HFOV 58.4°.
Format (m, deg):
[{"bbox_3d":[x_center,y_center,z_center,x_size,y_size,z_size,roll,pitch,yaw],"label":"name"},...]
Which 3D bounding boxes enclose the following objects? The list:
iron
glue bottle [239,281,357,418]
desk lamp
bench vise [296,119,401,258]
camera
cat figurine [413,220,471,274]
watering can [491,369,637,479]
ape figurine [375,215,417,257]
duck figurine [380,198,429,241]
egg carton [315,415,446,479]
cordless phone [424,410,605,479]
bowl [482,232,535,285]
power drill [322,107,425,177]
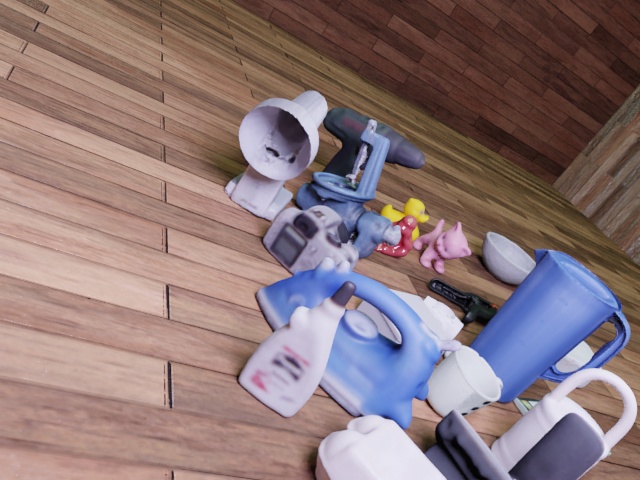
[{"bbox_3d":[0.044,0.103,0.718,0.258,0.141,0.119,40,24,12],"label":"iron"},{"bbox_3d":[-0.014,0.106,0.597,0.078,0.173,0.037,34,24,-1],"label":"glue bottle"},{"bbox_3d":[-0.069,-0.144,0.943,0.118,0.213,0.203,34,24,-2],"label":"desk lamp"},{"bbox_3d":[0.081,-0.089,1.026,0.207,0.219,0.122,37,24,6],"label":"bench vise"},{"bbox_3d":[0.008,0.003,0.908,0.143,0.100,0.137,43,25,17],"label":"camera"},{"bbox_3d":[0.265,0.006,1.218,0.067,0.117,0.127,24,26,-23],"label":"cat figurine"},{"bbox_3d":[0.321,0.251,0.738,0.101,0.194,0.173,33,24,-3],"label":"watering can"},{"bbox_3d":[0.158,-0.012,1.142,0.077,0.092,0.076,40,24,13],"label":"ape figurine"},{"bbox_3d":[0.192,-0.056,1.276,0.105,0.086,0.077,30,24,-10],"label":"duck figurine"},{"bbox_3d":[0.066,0.247,0.567,0.150,0.069,0.107,45,26,22],"label":"egg carton"},{"bbox_3d":[0.214,0.234,0.640,0.094,0.185,0.147,5,37,-48],"label":"cordless phone"},{"bbox_3d":[0.462,0.059,1.429,0.168,0.074,0.167,29,24,-14],"label":"bowl"},{"bbox_3d":[0.074,-0.149,1.143,0.229,0.208,0.076,45,26,22],"label":"power drill"}]
